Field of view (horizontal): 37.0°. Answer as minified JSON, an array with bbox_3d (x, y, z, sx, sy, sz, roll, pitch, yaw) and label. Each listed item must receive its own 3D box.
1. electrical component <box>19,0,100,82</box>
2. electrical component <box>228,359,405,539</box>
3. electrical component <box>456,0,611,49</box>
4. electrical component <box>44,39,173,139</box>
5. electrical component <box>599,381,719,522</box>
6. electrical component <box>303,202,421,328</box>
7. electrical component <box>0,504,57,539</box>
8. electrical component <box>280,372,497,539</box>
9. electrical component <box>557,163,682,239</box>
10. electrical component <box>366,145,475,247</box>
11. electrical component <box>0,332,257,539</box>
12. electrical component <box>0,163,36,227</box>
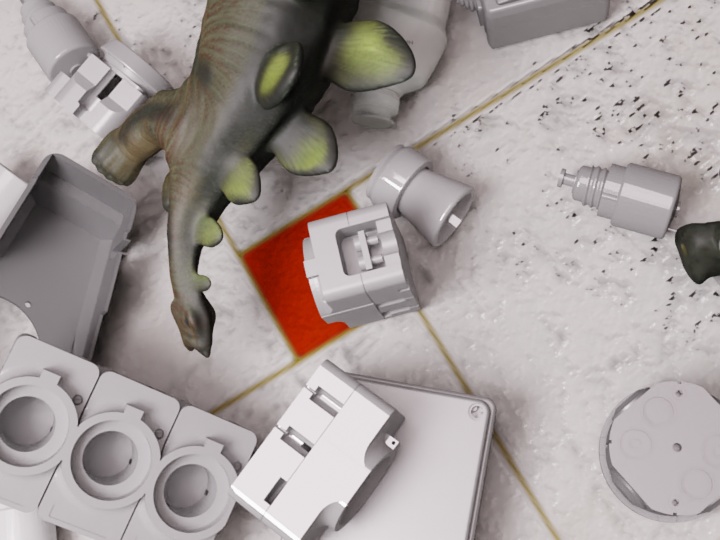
[{"bbox_3d":[-0.215,-0.165,0.752,0.040,0.040,0.078,-36,73,0],"label":"electrical component"},{"bbox_3d":[-0.019,0.104,0.588,0.056,0.050,0.089,35,84,16],"label":"electrical component"},{"bbox_3d":[0.109,-0.189,0.693,0.096,0.061,0.061,-13,75,6],"label":"electrical component"},{"bbox_3d":[-0.163,-0.117,0.723,0.078,0.058,0.057,39,87,11],"label":"electrical component"},{"bbox_3d":[0.179,0.103,0.616,0.080,0.051,0.080,-2,76,9],"label":"electrical component"},{"bbox_3d":[0.000,0.000,0.651,0.056,0.089,0.050,-15,75,6],"label":"electrical component"},{"bbox_3d":[-0.213,0.151,0.676,0.040,0.040,0.078,-12,75,7],"label":"electrical component"},{"bbox_3d":[0.019,0.122,0.635,0.109,0.056,0.108,9,78,12],"label":"electrical component"},{"bbox_3d":[0.161,-0.046,0.660,0.078,0.040,0.040,17,80,13],"label":"electrical component"},{"bbox_3d":[0.038,-0.048,0.679,0.055,0.045,0.045,35,85,16],"label":"electrical component"},{"bbox_3d":[-0.148,0.107,0.630,0.150,0.062,0.089,26,81,-16],"label":"electrical component"},{"bbox_3d":[-0.268,-0.042,0.730,0.079,0.044,0.077,35,84,16],"label":"electrical component"}]
